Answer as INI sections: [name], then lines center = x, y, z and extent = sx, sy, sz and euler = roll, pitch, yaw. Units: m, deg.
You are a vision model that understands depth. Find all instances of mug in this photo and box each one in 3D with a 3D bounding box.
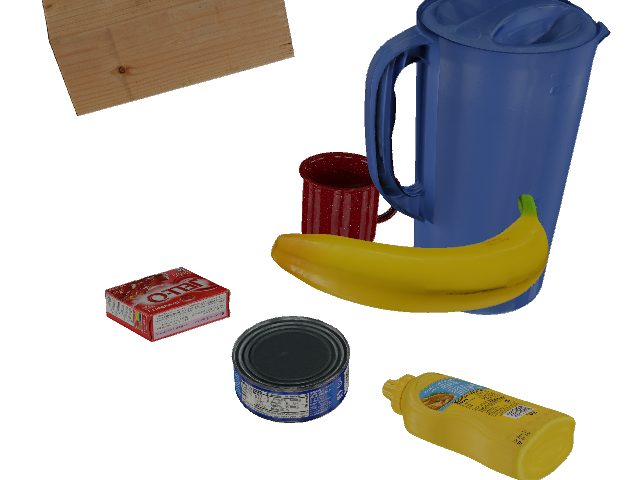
[mug]
center = 0.033, -0.041, 1.153
extent = 0.117, 0.081, 0.093
euler = -8, 31, -19

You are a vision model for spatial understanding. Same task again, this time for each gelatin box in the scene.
[gelatin box]
center = -0.137, 0.056, 0.960
extent = 0.089, 0.030, 0.073
euler = -17, 27, -39

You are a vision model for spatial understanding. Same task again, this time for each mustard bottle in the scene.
[mustard bottle]
center = 0.137, 0.168, 1.018
extent = 0.192, 0.058, 0.096
euler = 16, 22, 41

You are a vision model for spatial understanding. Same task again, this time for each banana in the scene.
[banana]
center = 0.067, 0.013, 0.618
extent = 0.197, 0.037, 0.070
euler = -8, 39, -34

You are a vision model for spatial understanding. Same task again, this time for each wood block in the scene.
[wood block]
center = -0.138, -0.199, 0.973
extent = 0.206, 0.090, 0.091
euler = -16, -43, -5

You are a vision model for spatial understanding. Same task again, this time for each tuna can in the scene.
[tuna can]
center = -0.021, 0.094, 0.779
extent = 0.086, 0.034, 0.086
euler = -1, 32, 0

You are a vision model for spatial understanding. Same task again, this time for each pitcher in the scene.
[pitcher]
center = 0.123, -0.064, 0.827
extent = 0.149, 0.243, 0.144
euler = 15, 35, 20
